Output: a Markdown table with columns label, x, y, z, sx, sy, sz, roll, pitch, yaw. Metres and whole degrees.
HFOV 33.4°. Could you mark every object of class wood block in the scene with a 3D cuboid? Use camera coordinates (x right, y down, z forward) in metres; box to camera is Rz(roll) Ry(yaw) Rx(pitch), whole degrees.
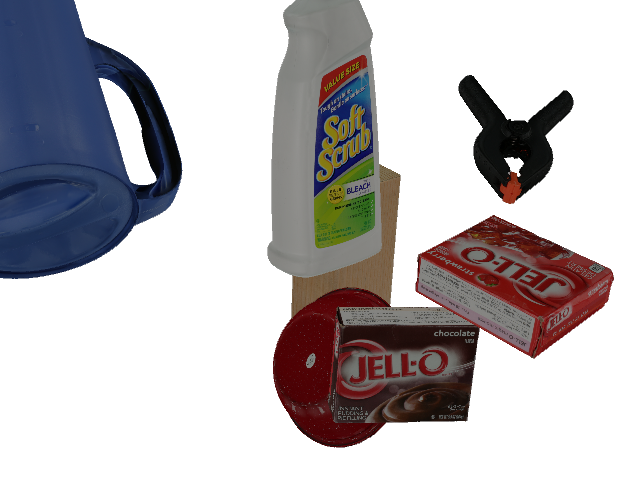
| label | x | y | z | sx | sy | sz | roll | pitch | yaw |
| --- | --- | --- | --- | --- | --- | --- | --- | --- | --- |
| wood block | 0.027 | 0.013 | 1.262 | 0.090 | 0.206 | 0.090 | -16 | 32 | -33 |

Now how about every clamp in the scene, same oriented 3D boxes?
| label | x | y | z | sx | sy | sz | roll | pitch | yaw |
| --- | --- | --- | --- | --- | --- | --- | --- | --- | --- |
| clamp | 0.187 | -0.109 | 1.087 | 0.120 | 0.039 | 0.171 | 12 | 45 | 13 |

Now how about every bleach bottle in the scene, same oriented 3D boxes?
| label | x | y | z | sx | sy | sz | roll | pitch | yaw |
| --- | --- | --- | --- | --- | --- | --- | --- | --- | --- |
| bleach bottle | -0.001 | -0.102 | 0.889 | 0.102 | 0.251 | 0.068 | -18 | 26 | -32 |

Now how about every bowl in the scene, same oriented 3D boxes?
| label | x | y | z | sx | sy | sz | roll | pitch | yaw |
| --- | --- | --- | --- | --- | --- | --- | --- | --- | --- |
| bowl | 0.006 | 0.121 | 1.052 | 0.162 | 0.162 | 0.055 | 0 | -13 | 40 |

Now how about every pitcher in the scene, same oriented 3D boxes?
| label | x | y | z | sx | sy | sz | roll | pitch | yaw |
| --- | --- | --- | --- | --- | --- | --- | --- | --- | --- |
| pitcher | -0.206 | -0.105 | 0.759 | 0.145 | 0.243 | 0.149 | -27 | -30 | 16 |

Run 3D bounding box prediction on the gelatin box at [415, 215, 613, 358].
| label | x | y | z | sx | sy | sz | roll | pitch | yaw |
| --- | --- | --- | --- | --- | --- | --- | --- | --- | --- |
| gelatin box | 0.112 | 0.023 | 0.621 | 0.073 | 0.030 | 0.089 | -26 | 41 | -38 |

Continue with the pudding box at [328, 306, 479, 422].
| label | x | y | z | sx | sy | sz | roll | pitch | yaw |
| --- | --- | --- | --- | --- | --- | --- | --- | --- | --- |
| pudding box | 0.066 | 0.099 | 0.854 | 0.113 | 0.090 | 0.039 | -1 | 26 | -8 |
